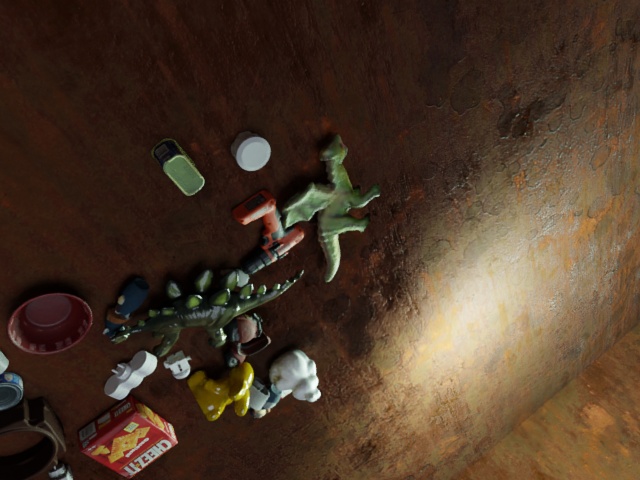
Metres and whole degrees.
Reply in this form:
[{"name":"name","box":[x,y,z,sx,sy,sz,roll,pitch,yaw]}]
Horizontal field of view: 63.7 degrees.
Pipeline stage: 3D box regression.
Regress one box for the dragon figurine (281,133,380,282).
[{"name":"dragon figurine","box":[0.004,-0.065,1.299,0.242,0.405,0.124,7,22,-34]}]

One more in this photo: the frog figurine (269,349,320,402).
[{"name":"frog figurine","box":[-0.072,0.409,1.529,0.138,0.120,0.162,-14,36,-25]}]
